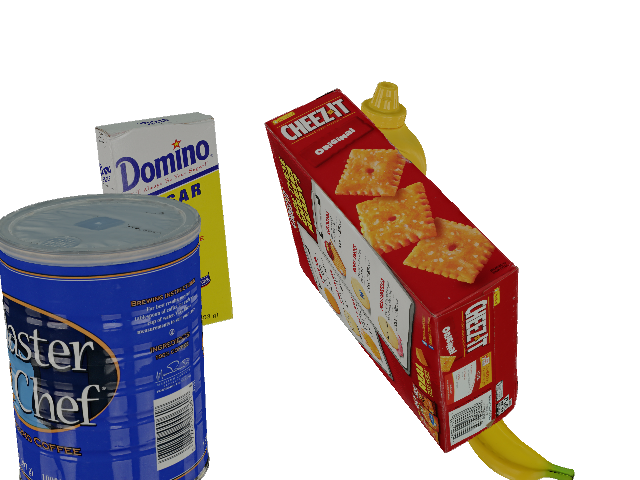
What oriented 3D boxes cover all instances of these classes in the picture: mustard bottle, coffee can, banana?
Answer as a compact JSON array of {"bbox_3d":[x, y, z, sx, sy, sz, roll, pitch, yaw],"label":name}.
[{"bbox_3d":[0.047,-0.054,0.983,0.096,0.192,0.058,5,29,-6],"label":"mustard bottle"},{"bbox_3d":[-0.111,0.056,0.558,0.103,0.140,0.103,0,18,0],"label":"coffee can"},{"bbox_3d":[0.162,0.168,0.998,0.069,0.037,0.198,8,25,-20],"label":"banana"}]

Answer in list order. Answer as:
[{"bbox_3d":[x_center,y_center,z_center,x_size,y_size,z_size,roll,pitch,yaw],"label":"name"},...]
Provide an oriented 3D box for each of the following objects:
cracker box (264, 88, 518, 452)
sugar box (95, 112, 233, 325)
[{"bbox_3d":[0.052,0.018,0.752,0.072,0.164,0.214,-28,50,-14],"label":"cracker box"},{"bbox_3d":[-0.128,-0.013,0.889,0.093,0.176,0.048,-13,20,-25],"label":"sugar box"}]
